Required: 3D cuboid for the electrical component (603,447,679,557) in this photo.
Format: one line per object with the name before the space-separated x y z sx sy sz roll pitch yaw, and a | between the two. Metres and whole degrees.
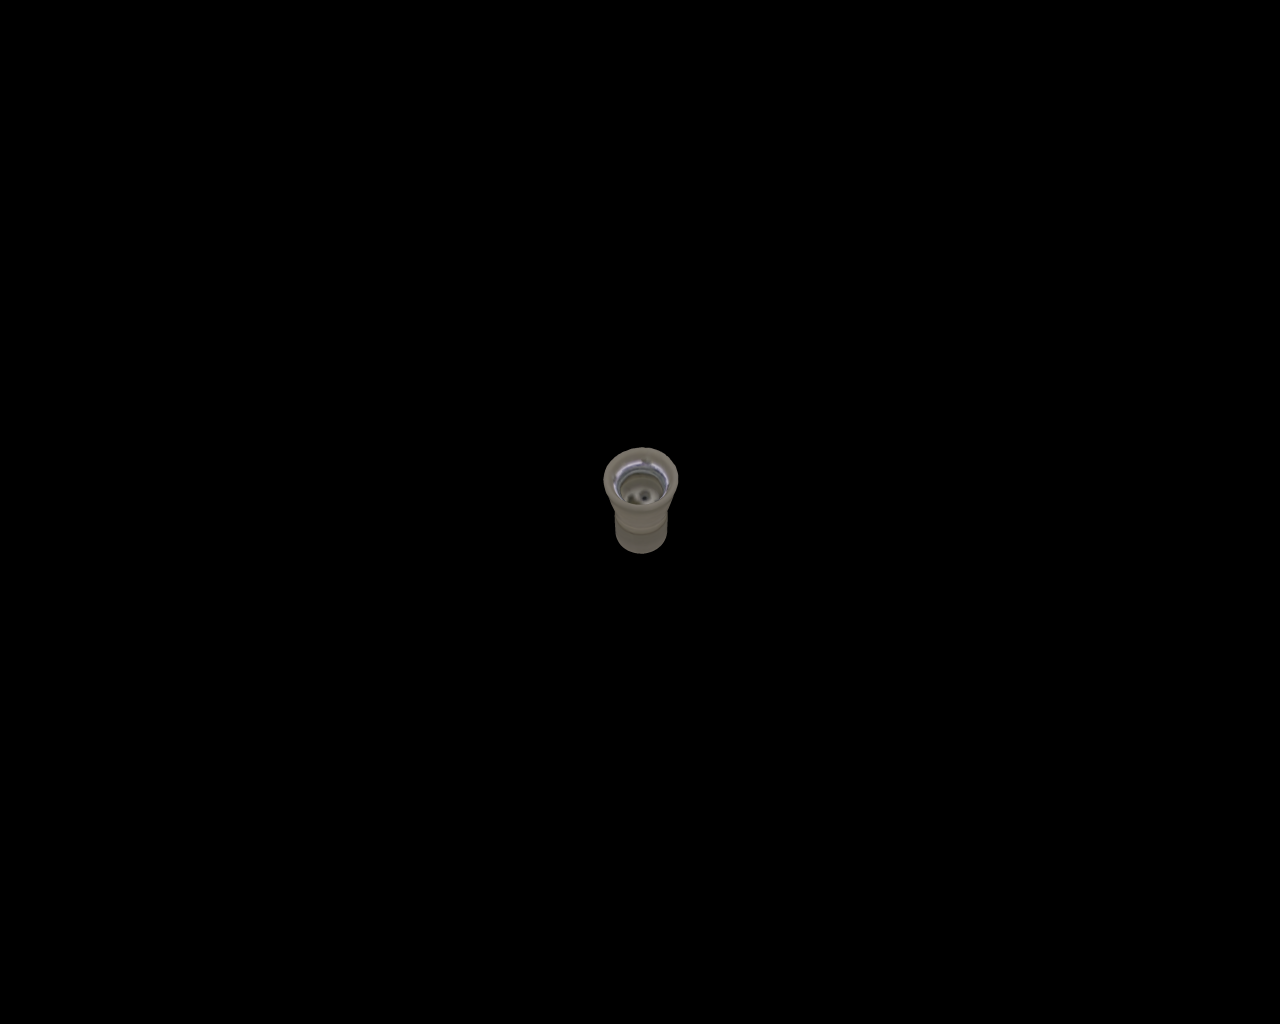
electrical component | 0.001 -0.003 0.650 0.044 0.044 0.065 0 -34 0
